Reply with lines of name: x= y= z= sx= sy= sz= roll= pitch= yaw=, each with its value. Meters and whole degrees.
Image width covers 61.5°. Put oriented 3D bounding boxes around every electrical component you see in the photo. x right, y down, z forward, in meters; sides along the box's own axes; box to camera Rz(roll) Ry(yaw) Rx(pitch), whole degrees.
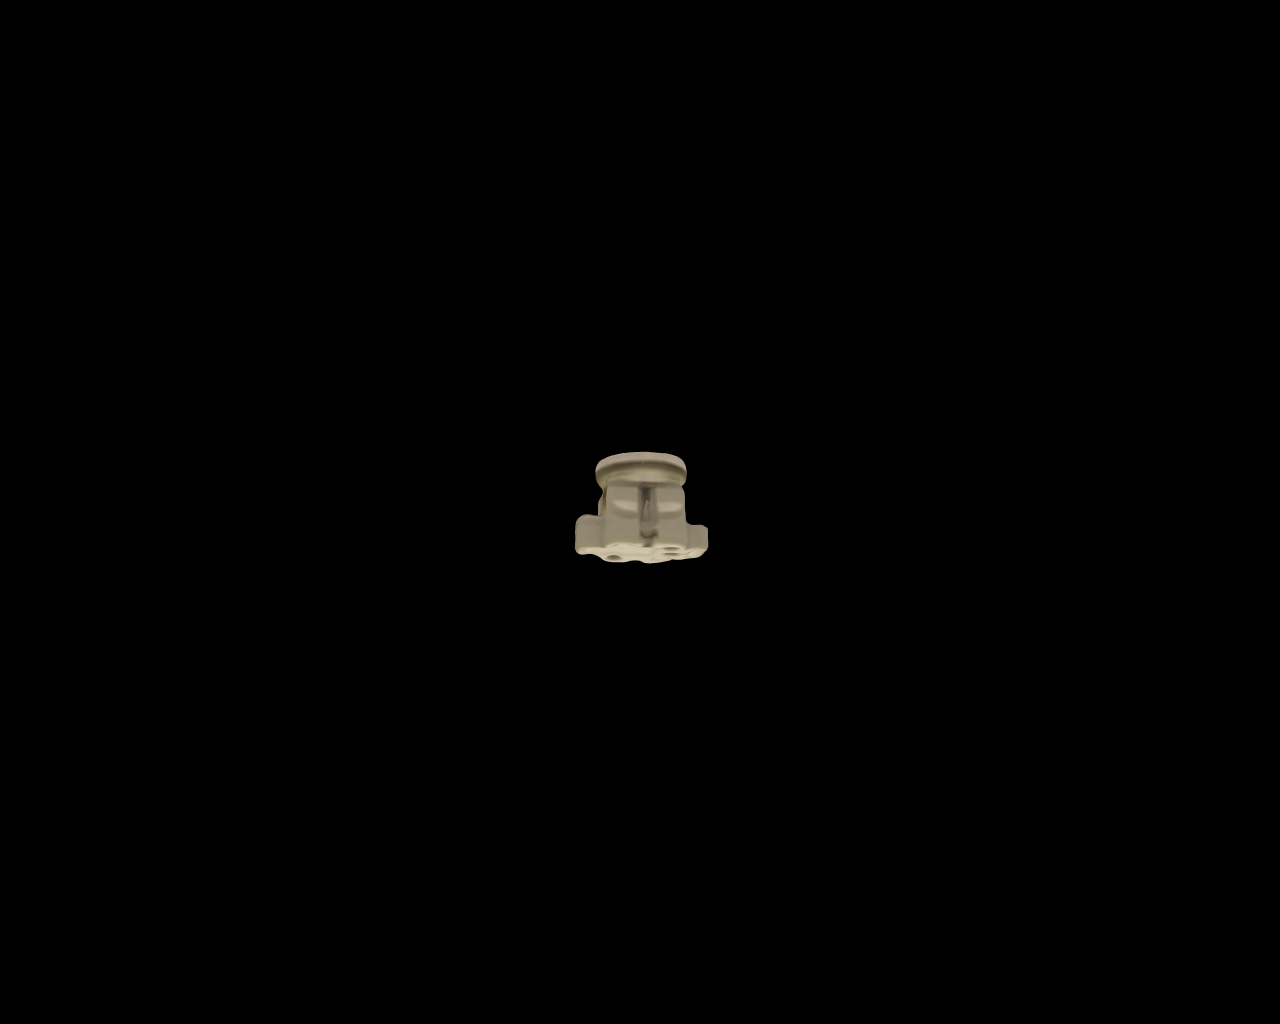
electrical component: x=0.001 y=-0.003 z=0.650 sx=0.078 sy=0.057 sz=0.058 roll=3 pitch=-15 yaw=-9
